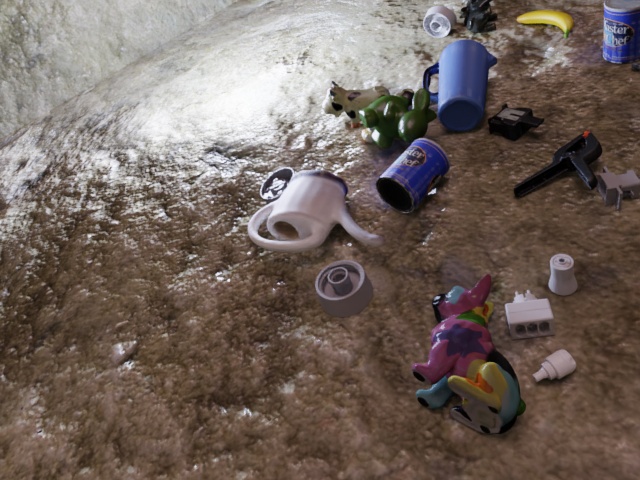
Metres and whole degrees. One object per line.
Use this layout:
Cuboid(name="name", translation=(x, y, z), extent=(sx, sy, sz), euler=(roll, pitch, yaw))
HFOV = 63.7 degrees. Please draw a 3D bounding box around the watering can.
Cuboid(name="watering can", translation=(0.003, -0.057, 1.134), extent=(0.347, 0.229, 0.102), euler=(1, -43, 28))
